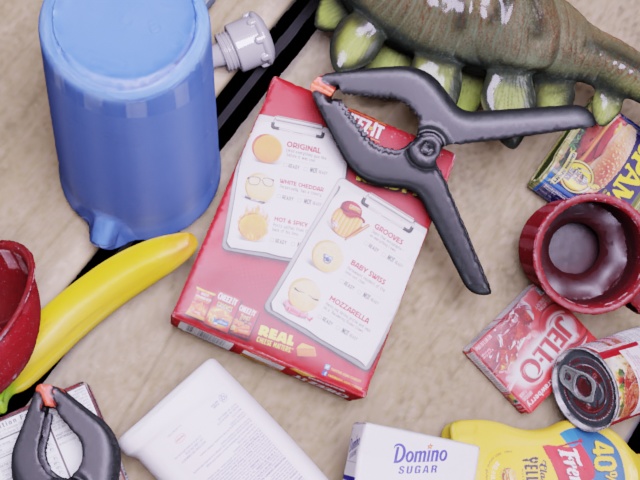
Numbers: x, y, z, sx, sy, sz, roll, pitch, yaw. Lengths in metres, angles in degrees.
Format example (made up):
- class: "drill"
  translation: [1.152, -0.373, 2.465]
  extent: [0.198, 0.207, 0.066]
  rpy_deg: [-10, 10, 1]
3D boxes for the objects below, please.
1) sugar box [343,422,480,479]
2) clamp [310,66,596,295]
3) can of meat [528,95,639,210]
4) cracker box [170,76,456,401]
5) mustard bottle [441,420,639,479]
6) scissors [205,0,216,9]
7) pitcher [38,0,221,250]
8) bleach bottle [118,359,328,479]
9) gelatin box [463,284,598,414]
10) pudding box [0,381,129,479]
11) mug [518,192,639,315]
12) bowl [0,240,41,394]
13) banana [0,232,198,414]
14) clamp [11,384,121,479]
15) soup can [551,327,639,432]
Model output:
- class: "sugar box"
  translation: [0.055, 0.229, 0.784]
  extent: [0.093, 0.048, 0.176]
  rpy_deg: [14, 76, -10]
- class: "clamp"
  translation: [0.083, -0.061, 0.820]
  extent: [0.210, 0.036, 0.165]
  rpy_deg: [23, 102, 1]
- class: "can of meat"
  translation: [0.241, -0.062, 0.920]
  extent: [0.084, 0.057, 0.102]
  rpy_deg: [36, 76, 2]
- class: "cracker box"
  translation: [-0.006, 0.001, 0.863]
  extent: [0.164, 0.072, 0.213]
  rpy_deg: [23, 75, -5]
- class: "mustard bottle"
  translation: [0.196, 0.194, 0.860]
  extent: [0.191, 0.058, 0.096]
  rpy_deg: [1, 73, -9]
- class: "scissors"
  translation: [-0.063, -0.236, 0.901]
  extent: [0.202, 0.016, 0.096]
  rpy_deg: [-2, 90, 10]
- class: "pitcher"
  translation: [-0.132, -0.108, 0.778]
  extent: [0.145, 0.243, 0.149]
  rpy_deg: [-22, 75, -14]
- class: "bleach bottle"
  translation: [-0.036, 0.214, 0.821]
  extent: [0.102, 0.068, 0.251]
  rpy_deg: [-41, 89, -13]
- class: "gelatin box"
  translation: [0.177, 0.089, 0.893]
  extent: [0.089, 0.030, 0.073]
  rpy_deg: [-42, 88, -13]
- class: "pudding box"
  translation: [-0.199, 0.177, 0.816]
  extent: [0.090, 0.039, 0.113]
  rpy_deg: [-23, 81, -12]
- class: "mug"
  translation: [0.215, 0.016, 0.848]
  extent: [0.117, 0.081, 0.093]
  rpy_deg: [39, 91, -4]
- class: "bowl"
  translation: [-0.264, 0.076, 0.791]
  extent: [0.162, 0.162, 0.055]
  rpy_deg: [-44, 127, -14]
- class: "banana"
  translation: [-0.180, 0.057, 0.830]
  extent: [0.197, 0.070, 0.037]
  rpy_deg: [-43, 129, -13]
- class: "clamp"
  translation: [-0.168, 0.187, 0.776]
  extent: [0.120, 0.039, 0.171]
  rpy_deg: [-7, 80, -9]
- class: "soup can"
  translation: [0.248, 0.109, 0.864]
  extent: [0.102, 0.069, 0.068]
  rpy_deg: [-11, 80, -33]
